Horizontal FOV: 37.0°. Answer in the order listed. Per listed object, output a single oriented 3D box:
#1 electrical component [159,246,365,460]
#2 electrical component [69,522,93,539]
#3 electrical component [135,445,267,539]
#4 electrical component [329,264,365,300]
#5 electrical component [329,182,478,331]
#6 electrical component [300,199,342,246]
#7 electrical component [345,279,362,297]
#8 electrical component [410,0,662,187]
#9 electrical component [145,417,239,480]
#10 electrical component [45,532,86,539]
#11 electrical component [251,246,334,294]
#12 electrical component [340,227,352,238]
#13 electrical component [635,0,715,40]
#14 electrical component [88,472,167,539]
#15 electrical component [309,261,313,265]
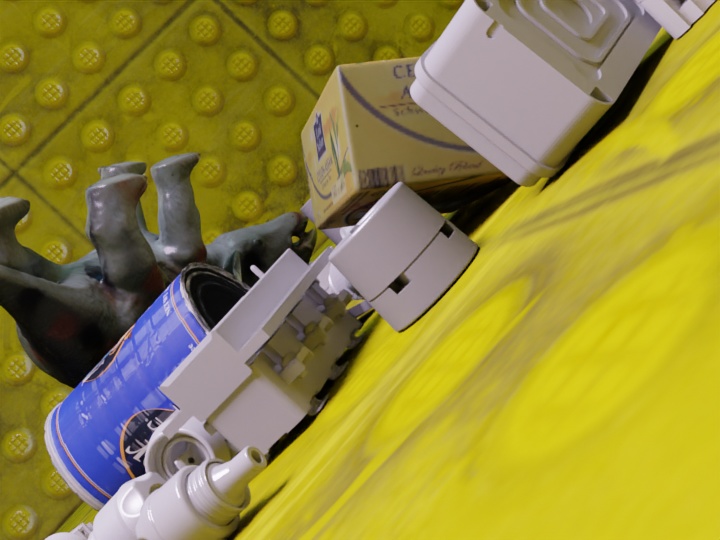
[{"bbox_3d":[-0.045,0.043,0.558,0.078,0.063,0.121,-45,4,23],"label":"electrical component"},{"bbox_3d":[-0.226,0.226,0.850,0.046,0.040,0.040,-40,6,16],"label":"electrical component"},{"bbox_3d":[-0.062,0.094,0.441,0.061,0.035,0.035,-43,5,20],"label":"electrical component"},{"bbox_3d":[0.000,0.000,0.684,0.040,0.040,0.078,-49,4,-30],"label":"electrical component"},{"bbox_3d":[0.019,-0.007,0.498,0.055,0.047,0.055,-47,4,4],"label":"electrical component"},{"bbox_3d":[0.002,-0.051,0.911,0.079,0.077,0.044,-43,5,34],"label":"electrical component"},{"bbox_3d":[0.014,-0.009,0.594,0.043,0.043,0.081,-48,4,-15],"label":"electrical component"},{"bbox_3d":[0.082,-0.099,0.491,0.057,0.078,0.113,-52,-1,43],"label":"electrical component"},{"bbox_3d":[-0.089,0.100,0.599,0.066,0.048,0.055,-45,-3,15],"label":"electrical component"},{"bbox_3d":[-0.148,0.168,0.464,0.095,0.054,0.059,-46,4,17],"label":"electrical component"},{"bbox_3d":[-0.062,0.028,0.829,0.138,0.074,0.052,-49,4,-34],"label":"electrical component"},{"bbox_3d":[0.017,-0.039,0.864,0.055,0.045,0.045,-46,4,17],"label":"electrical component"},{"bbox_3d":[0.153,-0.157,0.504,0.050,0.056,0.089,-44,5,38],"label":"electrical component"},{"bbox_3d":[-0.112,0.133,0.525,0.062,0.043,0.043,-47,4,17],"label":"electrical component"},{"bbox_3d":[-0.059,0.021,0.986,0.078,0.057,0.058,-50,5,-39],"label":"electrical component"}]
